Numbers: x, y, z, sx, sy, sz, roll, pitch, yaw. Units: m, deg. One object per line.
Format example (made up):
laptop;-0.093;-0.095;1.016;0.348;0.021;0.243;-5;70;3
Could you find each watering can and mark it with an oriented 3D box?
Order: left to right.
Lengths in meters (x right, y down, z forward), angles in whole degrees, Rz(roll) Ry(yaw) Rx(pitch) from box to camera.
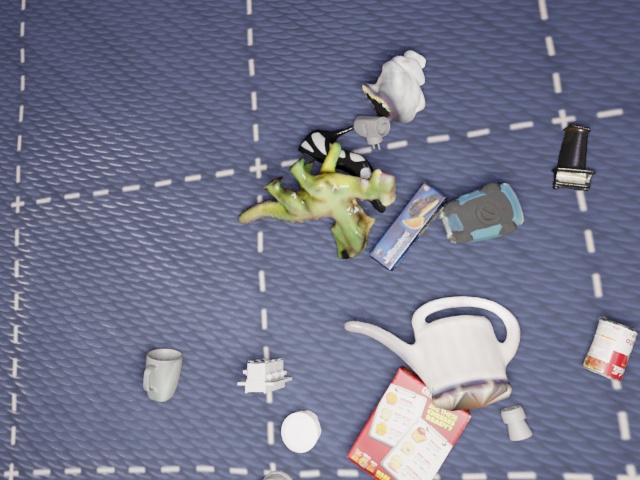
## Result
watering can;0.233;0.226;1.023;0.347;0.101;0.229;-9;56;1

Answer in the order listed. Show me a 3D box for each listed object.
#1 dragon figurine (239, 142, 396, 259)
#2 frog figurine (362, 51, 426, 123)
dragon figurine;0.003;-0.057;1.141;0.404;0.124;0.243;-35;89;37
frog figurine;0.190;-0.345;1.150;0.160;0.123;0.136;-42;107;-3
